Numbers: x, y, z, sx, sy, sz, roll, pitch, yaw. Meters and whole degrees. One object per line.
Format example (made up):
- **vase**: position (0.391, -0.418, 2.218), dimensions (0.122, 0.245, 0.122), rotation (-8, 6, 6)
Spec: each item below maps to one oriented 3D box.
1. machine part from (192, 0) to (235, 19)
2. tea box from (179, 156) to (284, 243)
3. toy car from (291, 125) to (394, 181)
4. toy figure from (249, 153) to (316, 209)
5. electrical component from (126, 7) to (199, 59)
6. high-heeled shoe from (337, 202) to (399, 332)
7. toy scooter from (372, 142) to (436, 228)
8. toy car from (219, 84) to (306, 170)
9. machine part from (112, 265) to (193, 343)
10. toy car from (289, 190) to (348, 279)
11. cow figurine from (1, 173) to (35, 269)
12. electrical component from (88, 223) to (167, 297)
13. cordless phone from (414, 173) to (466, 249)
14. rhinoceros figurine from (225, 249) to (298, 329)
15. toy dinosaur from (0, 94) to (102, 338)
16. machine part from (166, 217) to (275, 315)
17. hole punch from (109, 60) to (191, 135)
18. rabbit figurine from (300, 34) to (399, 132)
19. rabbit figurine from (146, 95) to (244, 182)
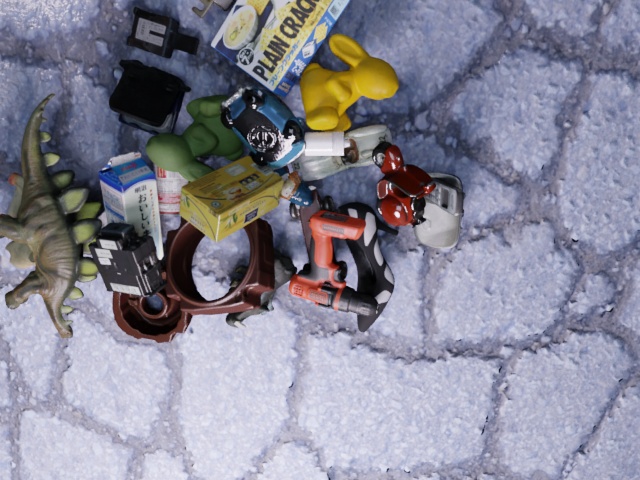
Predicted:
- **machine part**: position (-0.146, -0.499, 0.954), dimensions (0.079, 0.079, 0.243), rotation (39, 101, -7)
- **tea box**: position (-0.156, -0.078, 0.966), dimensions (0.098, 0.169, 0.068), rotation (36, 135, 21)
- **toy car**: position (0.042, -0.168, 1.039), dimensions (0.202, 0.056, 0.073), rotation (-15, 103, 6)
- **toy figure**: position (-0.076, -0.117, 1.038), dimensions (0.154, 0.058, 0.064), rotation (44, 141, 14)
- **electrical component**: position (-0.293, -0.379, 1.007), dimensions (0.119, 0.048, 0.074), rotation (22, 105, -1)
- **high-heeled shoe**: position (0.073, 0.053, 1.068), dimensions (0.145, 0.086, 0.248), rotation (17, 87, -22)
- **toy scooter**: position (0.161, -0.087, 0.992), dimensions (0.075, 0.135, 0.183), rotation (-36, 134, -23)
- **toy car**: position (-0.099, -0.215, 0.973), dimensions (0.109, 0.103, 0.161), rotation (-33, 116, 31)
- **machine part**: position (-0.348, 0.129, 1.132), dimensions (0.179, 0.056, 0.179), rotation (1, 105, 3)
- **toy car**: position (-0.002, -0.003, 1.084), dimensions (0.089, 0.053, 0.202), rotation (-7, 104, 23)
- **cow figurine**: position (-0.581, -0.030, 1.091), dimensions (0.127, 0.085, 0.194), rotation (26, 103, 3)
- **electrical component**: position (-0.355, 0.035, 0.986), dimensions (0.115, 0.058, 0.134), rotation (6, 122, 23)
- **cordless phone**: position (0.235, -0.046, 0.995), dimensions (0.089, 0.184, 0.146), rotation (0, 104, -2)
- **rhinoceros figurine**: position (-0.130, 0.100, 1.111), dimensions (0.112, 0.073, 0.190), rotation (42, 100, -18)
- **toy dinosaur**: position (-0.512, -0.026, 1.010), dimensions (0.199, 0.105, 0.470), rotation (-11, 109, -15)
- **machine part**: position (-0.194, 0.038, 1.035), dimensions (0.202, 0.087, 0.201), rotation (-9, 74, 18)
- **hole punch**: position (-0.325, -0.263, 1.027), dimensions (0.142, 0.092, 0.116), rotation (21, 74, 0)
- **rabbit figurine**: position (0.058, -0.284, 0.980), dimensions (0.173, 0.122, 0.162), rotation (-10, 81, 25)
- **rabbit figurine**: position (-0.238, -0.176, 1.004), dimensions (0.170, 0.121, 0.158), rotation (-31, 123, -23)
